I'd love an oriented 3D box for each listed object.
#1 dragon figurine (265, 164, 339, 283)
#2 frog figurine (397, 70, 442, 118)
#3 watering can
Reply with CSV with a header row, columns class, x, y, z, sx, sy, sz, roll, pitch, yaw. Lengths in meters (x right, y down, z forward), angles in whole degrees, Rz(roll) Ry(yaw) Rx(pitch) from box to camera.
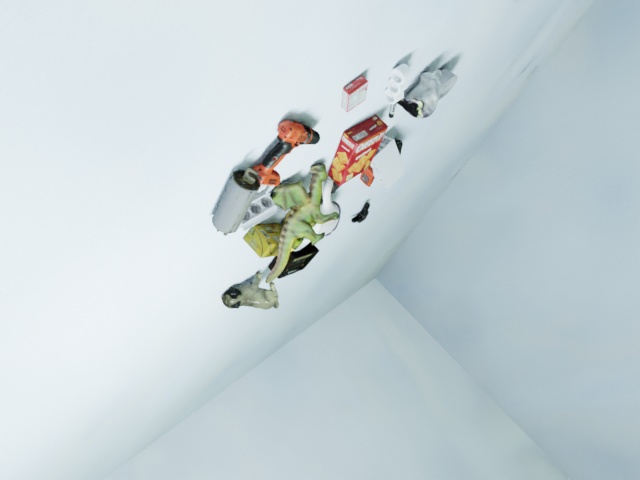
class,x,y,z,sx,sy,sz,roll,pitch,yaw
dragon figurine,-0.088,-0.077,1.632,0.415,0.123,0.238,-51,128,-19
frog figurine,0.357,-0.495,1.744,0.161,0.121,0.137,-49,-161,-15
watering can,0.006,-0.096,1.912,0.226,0.105,0.341,-22,150,-56
